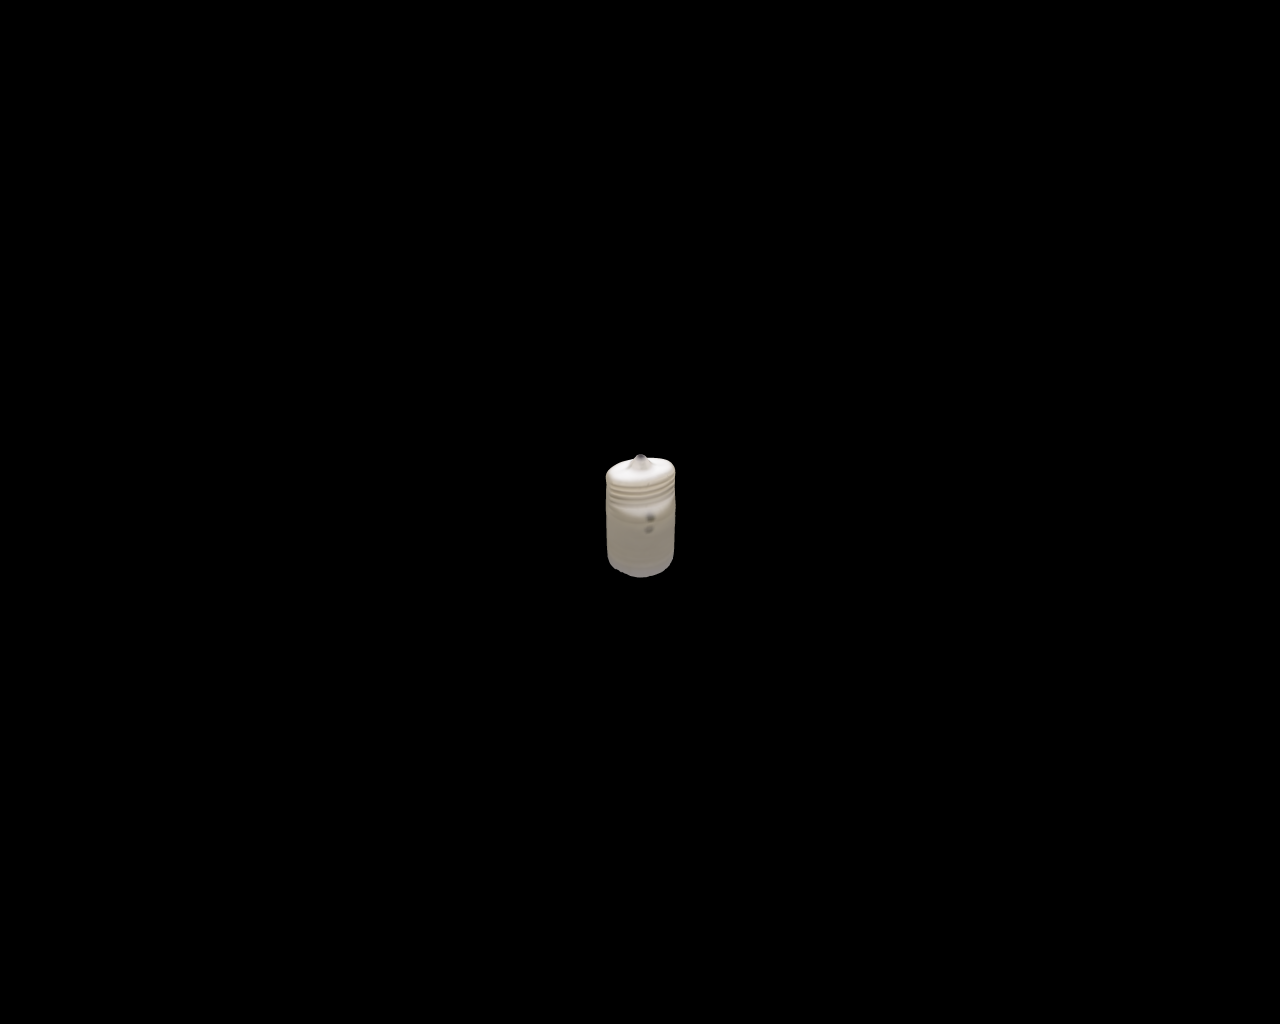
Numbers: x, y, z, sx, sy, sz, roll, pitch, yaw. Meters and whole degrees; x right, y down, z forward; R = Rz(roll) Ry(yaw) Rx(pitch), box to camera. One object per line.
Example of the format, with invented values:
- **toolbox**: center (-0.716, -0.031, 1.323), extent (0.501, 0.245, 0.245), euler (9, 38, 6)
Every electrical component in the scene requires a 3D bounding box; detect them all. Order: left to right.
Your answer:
- **electrical component**: center (0.001, -0.003, 0.650), extent (0.043, 0.080, 0.043), euler (0, 37, 0)
